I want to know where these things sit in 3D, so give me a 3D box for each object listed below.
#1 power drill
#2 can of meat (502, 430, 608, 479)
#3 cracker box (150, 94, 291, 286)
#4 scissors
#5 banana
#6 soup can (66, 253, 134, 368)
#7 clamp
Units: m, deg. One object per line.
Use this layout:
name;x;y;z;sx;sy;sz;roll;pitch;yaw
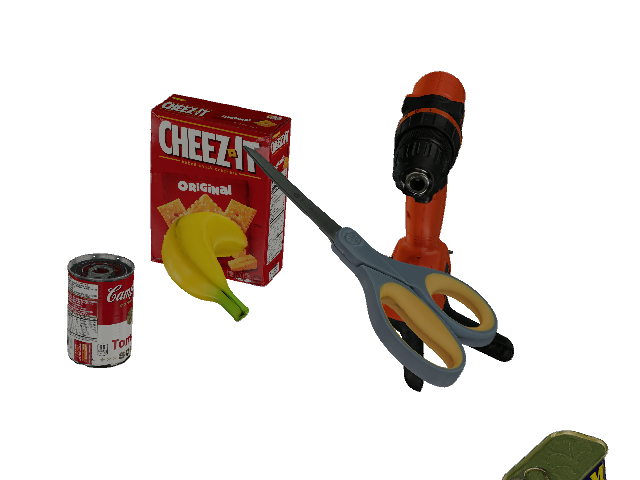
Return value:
power drill;0.085;-0.027;0.883;0.057;0.188;0.184;10;31;9
can of meat;0.204;0.225;0.908;0.058;0.084;0.101;10;29;43
cracker box;-0.129;-0.060;1.340;0.164;0.214;0.072;13;29;16
scissors;0.036;0.006;0.661;0.096;0.202;0.016;-7;-41;-39
banana;-0.086;0.010;0.801;0.037;0.069;0.198;-40;14;8
soup can;-0.229;0.073;1.109;0.068;0.102;0.068;5;21;-2
clamp;0.112;0.076;1.066;0.120;0.039;0.171;-3;43;-24
